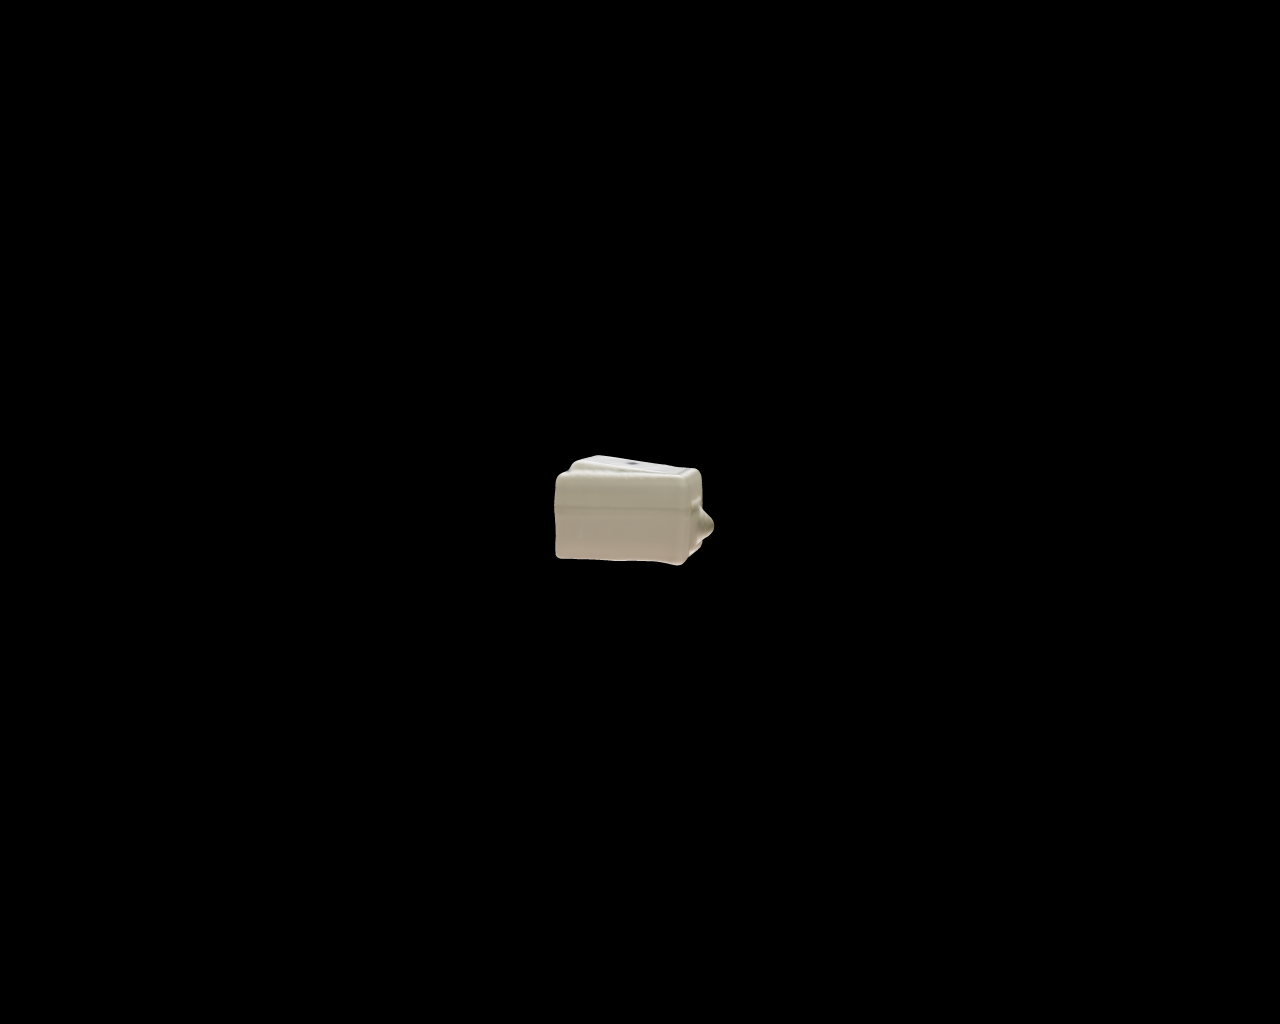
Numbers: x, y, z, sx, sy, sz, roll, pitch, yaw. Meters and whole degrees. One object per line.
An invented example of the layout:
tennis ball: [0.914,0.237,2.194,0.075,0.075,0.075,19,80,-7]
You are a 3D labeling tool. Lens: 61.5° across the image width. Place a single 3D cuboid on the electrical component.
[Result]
electrical component: [0.001,-0.003,0.650,0.096,0.061,0.062,2,8,14]
